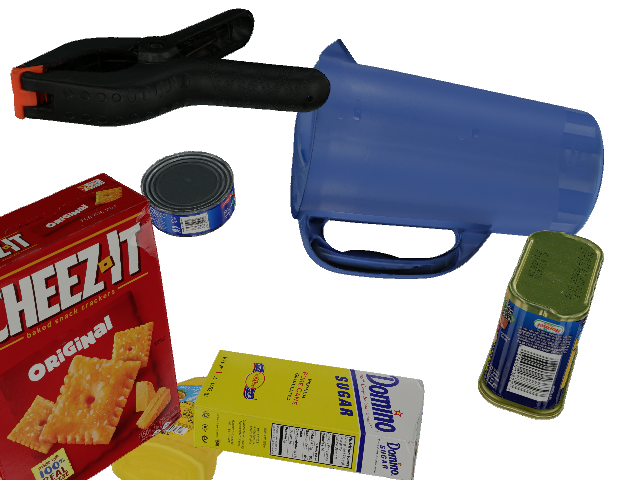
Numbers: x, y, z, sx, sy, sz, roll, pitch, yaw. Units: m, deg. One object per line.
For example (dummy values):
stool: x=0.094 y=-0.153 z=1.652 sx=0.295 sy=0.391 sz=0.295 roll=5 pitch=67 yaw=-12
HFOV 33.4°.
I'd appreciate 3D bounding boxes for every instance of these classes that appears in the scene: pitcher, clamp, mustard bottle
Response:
pitcher: x=0.097 y=-0.058 z=0.869 sx=0.242 sy=0.149 sz=0.145 roll=8 pitch=35 yaw=-7
clamp: x=-0.091 y=-0.101 z=0.615 sx=0.171 sy=0.039 sz=0.120 roll=-5 pitch=27 yaw=-18
mustard bottle: x=-0.131 y=0.185 z=1.079 sx=0.096 sy=0.058 sz=0.191 roll=7 pitch=19 yaw=12

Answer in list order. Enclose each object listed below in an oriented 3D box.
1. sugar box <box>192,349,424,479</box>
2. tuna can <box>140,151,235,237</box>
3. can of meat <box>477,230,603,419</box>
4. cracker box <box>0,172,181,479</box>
sugar box: x=-0.007 y=0.138 z=0.858 sx=0.176 sy=0.048 sz=0.093 roll=5 pitch=25 yaw=7
tuna can: x=-0.122 y=-0.043 z=0.989 sx=0.086 sy=0.034 sz=0.086 roll=-2 pitch=45 yaw=1
can of meat: x=0.146 y=0.052 z=0.703 sx=0.057 sy=0.084 sz=0.102 roll=17 pitch=35 yaw=13
cracker box: x=-0.194 y=0.081 z=0.800 sx=0.072 sy=0.214 sz=0.163 roll=26 pitch=42 yaw=38
